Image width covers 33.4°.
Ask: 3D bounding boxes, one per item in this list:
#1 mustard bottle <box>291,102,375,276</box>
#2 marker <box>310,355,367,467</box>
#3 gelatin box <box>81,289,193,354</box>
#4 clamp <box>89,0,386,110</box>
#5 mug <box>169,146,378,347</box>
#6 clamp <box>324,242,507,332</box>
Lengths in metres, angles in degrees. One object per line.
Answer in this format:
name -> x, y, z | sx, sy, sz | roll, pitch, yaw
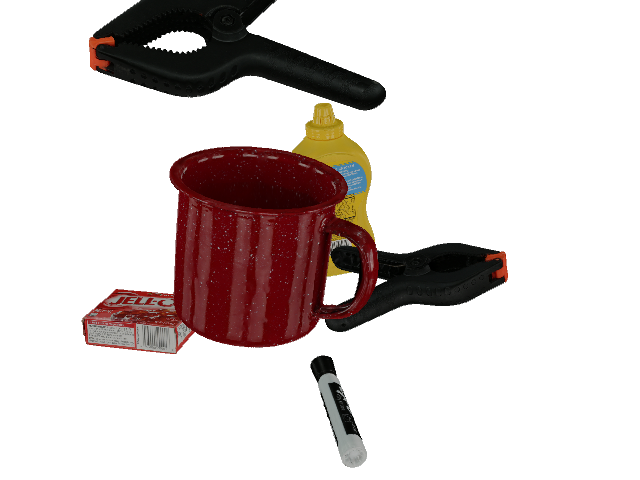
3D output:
mustard bottle -> 0.009, -0.057, 1.174 | 0.096, 0.192, 0.058 | -9, 25, -11
marker -> 0.012, 0.125, 0.808 | 0.020, 0.020, 0.121 | 0, 29, -13
gelatin box -> -0.159, 0.071, 0.962 | 0.089, 0.030, 0.073 | 5, 19, 13
clamp -> -0.061, -0.144, 0.785 | 0.209, 0.165, 0.036 | -17, -27, -18
mug -> -0.025, 0.007, 0.565 | 0.117, 0.081, 0.093 | 15, 25, 18
clamp -> 0.082, 0.040, 0.971 | 0.172, 0.039, 0.120 | -5, 38, 17
